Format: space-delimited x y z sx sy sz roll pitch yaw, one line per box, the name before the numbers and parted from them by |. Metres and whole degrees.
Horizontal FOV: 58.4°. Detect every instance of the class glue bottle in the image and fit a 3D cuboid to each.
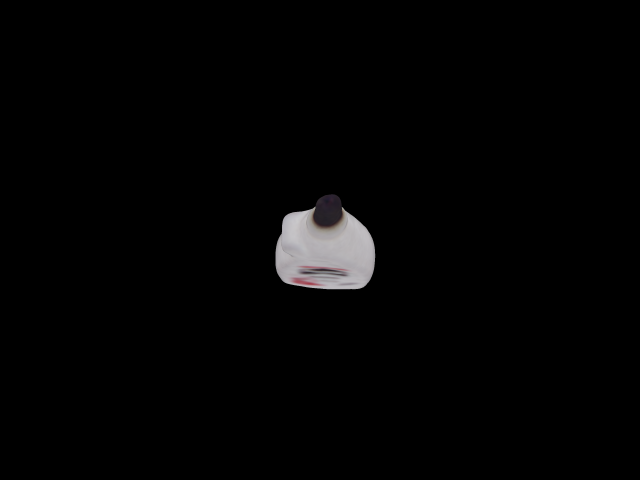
glue bottle | 0.004 0.001 0.400 0.078 0.173 0.037 0 74 0
